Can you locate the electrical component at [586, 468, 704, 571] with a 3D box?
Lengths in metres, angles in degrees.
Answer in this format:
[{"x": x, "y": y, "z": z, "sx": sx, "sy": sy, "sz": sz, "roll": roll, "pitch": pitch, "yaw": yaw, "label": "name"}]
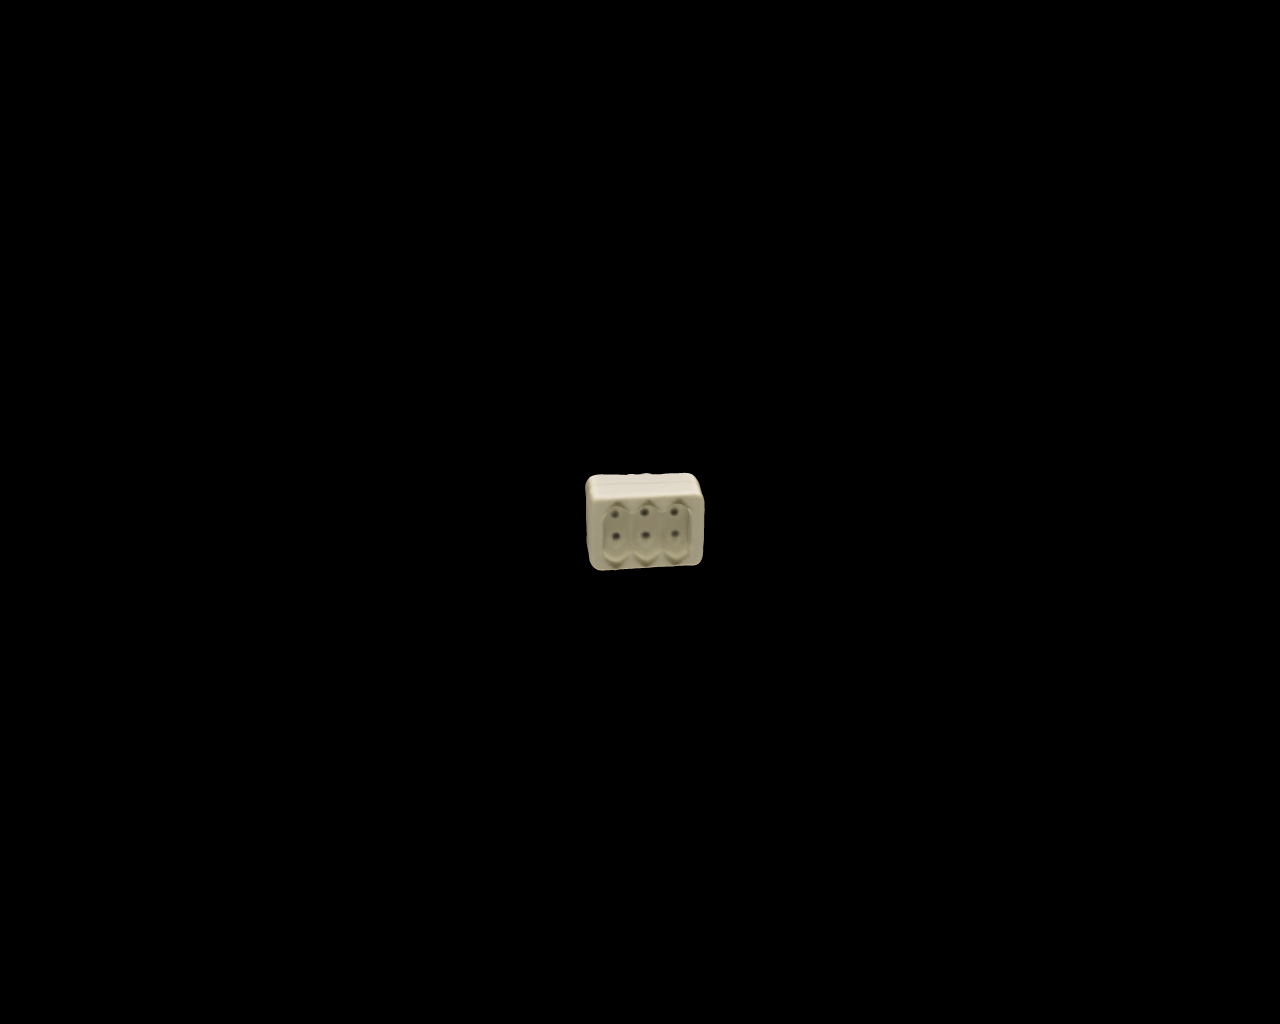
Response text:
[{"x": 0.001, "y": -0.003, "z": 0.650, "sx": 0.066, "sy": 0.047, "sz": 0.077, "roll": -2, "pitch": 24, "yaw": -5, "label": "electrical component"}]
